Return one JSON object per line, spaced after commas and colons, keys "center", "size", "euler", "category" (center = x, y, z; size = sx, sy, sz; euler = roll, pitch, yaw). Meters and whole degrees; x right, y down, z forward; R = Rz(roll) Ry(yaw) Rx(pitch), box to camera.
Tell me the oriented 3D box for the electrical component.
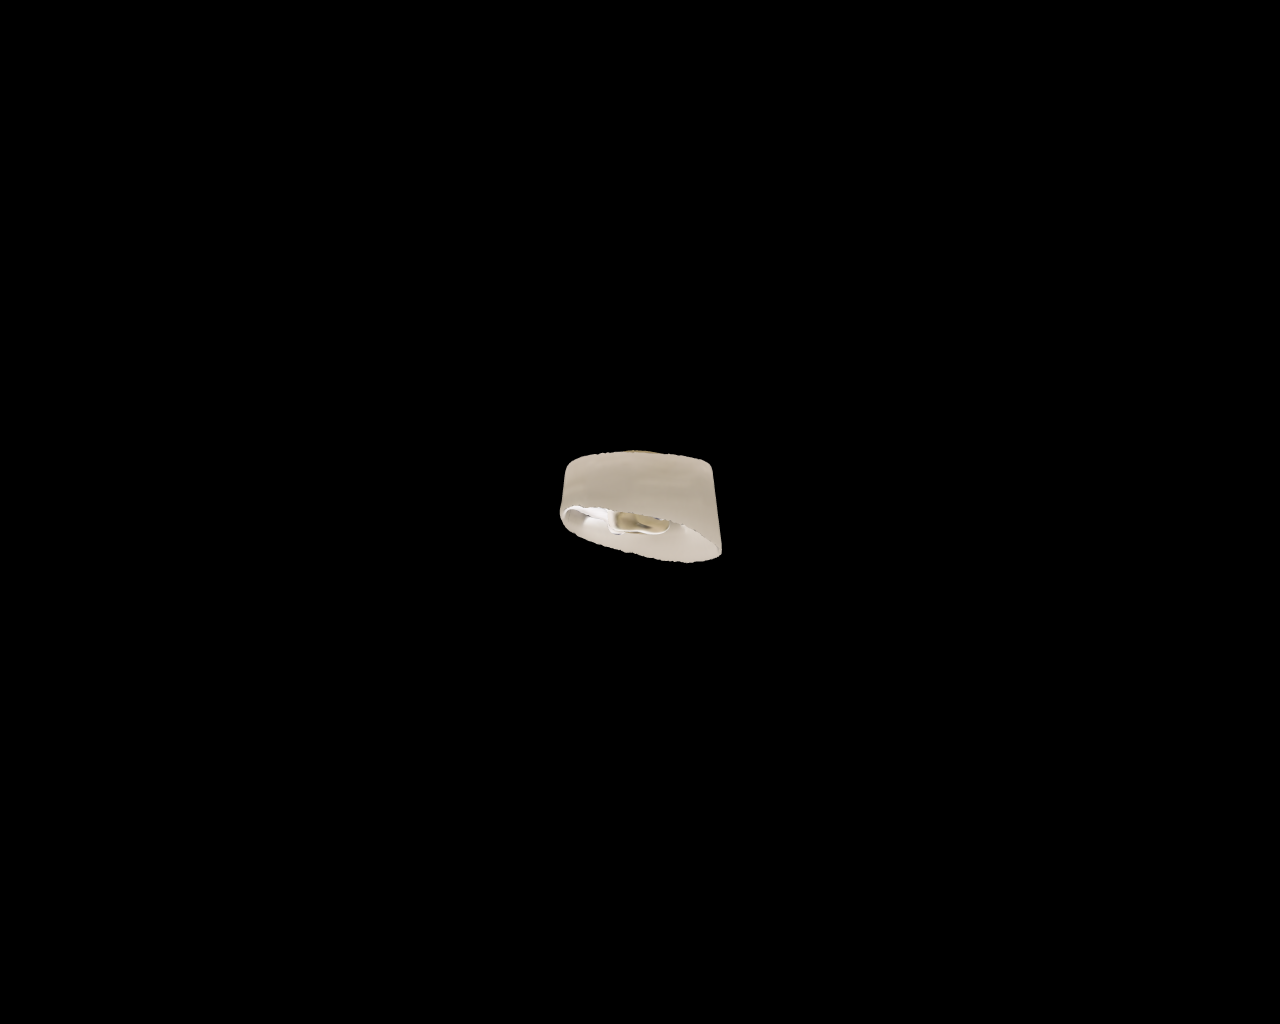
{"center": [0.001, -0.003, 0.650], "size": [0.099, 0.064, 0.099], "euler": [0, -11, 0], "category": "electrical component"}
